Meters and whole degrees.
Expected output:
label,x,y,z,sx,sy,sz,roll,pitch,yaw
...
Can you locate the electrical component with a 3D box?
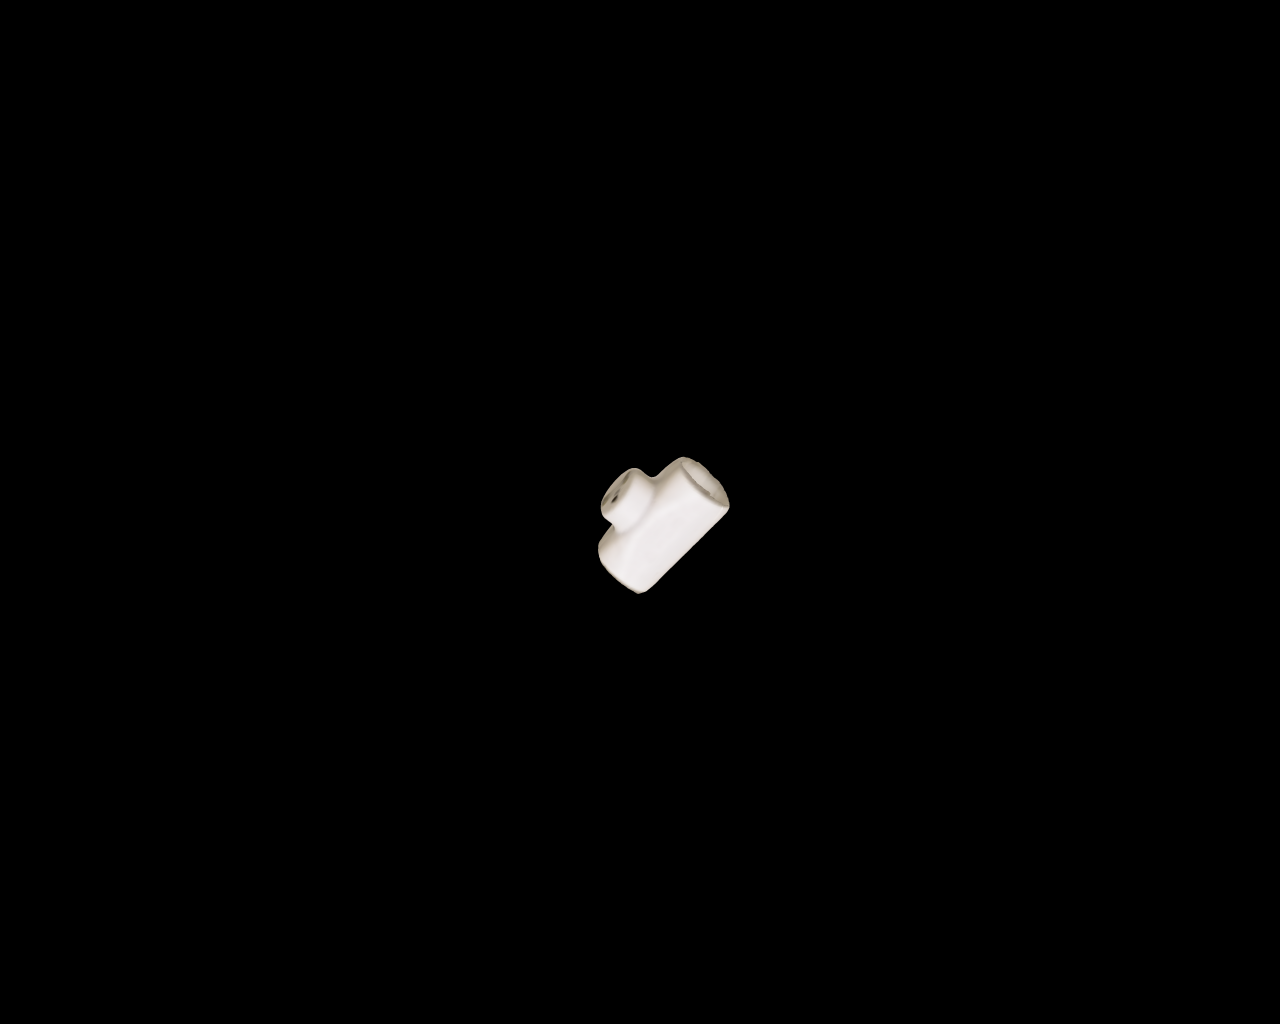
label,x,y,z,sx,sy,sz,roll,pitch,yaw
electrical component,0.001,-0.003,0.650,0.079,0.077,0.044,38,20,-16
